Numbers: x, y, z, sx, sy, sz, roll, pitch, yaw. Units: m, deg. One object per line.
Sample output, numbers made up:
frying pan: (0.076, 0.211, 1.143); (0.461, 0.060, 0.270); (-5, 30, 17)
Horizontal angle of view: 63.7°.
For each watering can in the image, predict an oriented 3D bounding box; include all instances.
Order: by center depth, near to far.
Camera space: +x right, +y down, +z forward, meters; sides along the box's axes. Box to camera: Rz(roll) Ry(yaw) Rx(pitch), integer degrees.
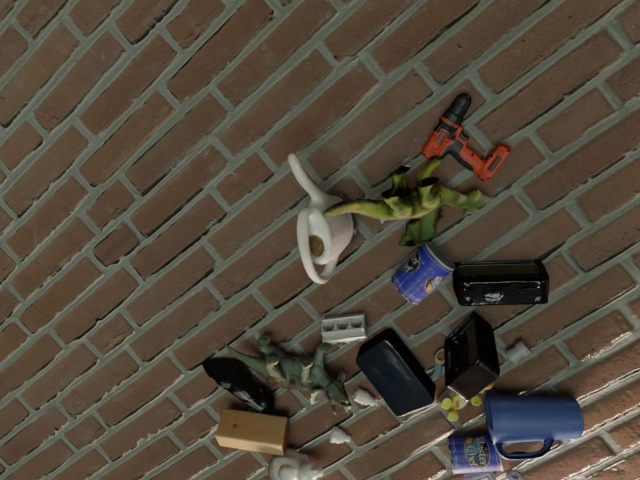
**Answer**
watering can: (0.004, -0.066, 1.314); (0.104, 0.344, 0.227); (0, 17, 29)

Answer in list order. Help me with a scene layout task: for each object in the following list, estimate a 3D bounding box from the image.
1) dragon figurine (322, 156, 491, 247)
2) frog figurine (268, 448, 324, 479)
dragon figurine: (0.227, -0.064, 1.301); (0.410, 0.237, 0.125); (-19, 40, 4)
frog figurine: (-0.076, 0.704, 1.586); (0.157, 0.124, 0.137); (-27, -18, 36)
